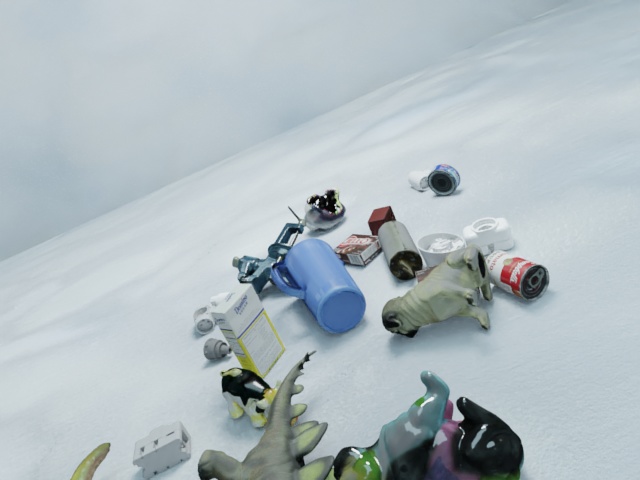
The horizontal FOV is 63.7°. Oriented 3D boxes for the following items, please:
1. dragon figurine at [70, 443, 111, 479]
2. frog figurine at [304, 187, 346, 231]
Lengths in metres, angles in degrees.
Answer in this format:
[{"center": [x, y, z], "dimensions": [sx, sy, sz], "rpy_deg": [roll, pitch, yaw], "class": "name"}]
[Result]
[{"center": [-0.378, 0.493, 0.749], "dimensions": [0.243, 0.119, 0.419], "rpy_deg": [8, 37, 23], "class": "dragon figurine"}, {"center": [0.005, -0.079, 1.577], "dimensions": [0.140, 0.123, 0.156], "rpy_deg": [-48, -5, -28], "class": "frog figurine"}]
